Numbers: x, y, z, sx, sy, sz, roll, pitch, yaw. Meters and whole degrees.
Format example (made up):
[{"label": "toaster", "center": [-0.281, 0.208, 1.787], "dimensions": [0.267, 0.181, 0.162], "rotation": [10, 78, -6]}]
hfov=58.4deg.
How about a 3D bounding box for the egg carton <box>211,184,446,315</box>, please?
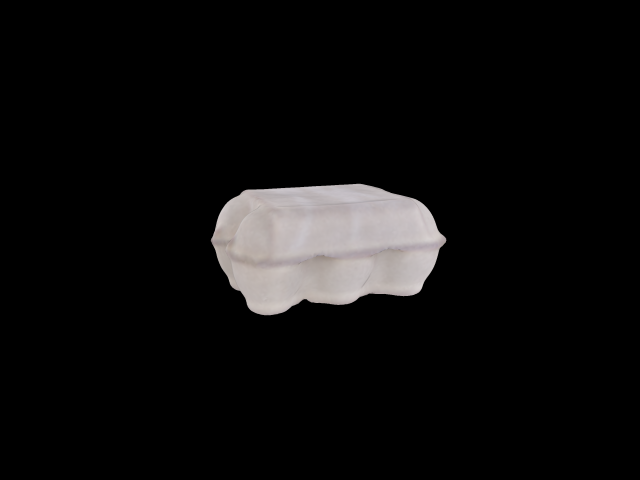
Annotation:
[{"label": "egg carton", "center": [0.004, 0.001, 0.400], "dimensions": [0.151, 0.069, 0.107], "rotation": [-6, 15, -22]}]
